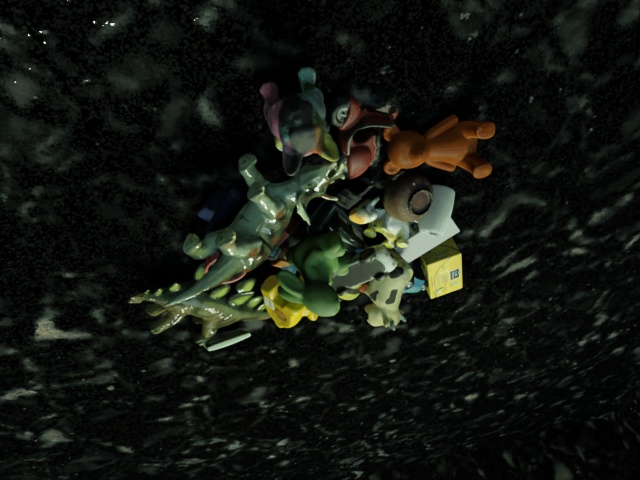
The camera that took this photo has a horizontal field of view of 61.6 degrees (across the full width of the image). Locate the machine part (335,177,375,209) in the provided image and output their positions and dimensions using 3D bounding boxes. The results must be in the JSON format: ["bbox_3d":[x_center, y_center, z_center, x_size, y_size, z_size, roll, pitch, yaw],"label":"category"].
[{"bbox_3d":[0.070,-0.097,1.122,0.084,0.039,0.139,-31,-176,20],"label":"machine part"}]

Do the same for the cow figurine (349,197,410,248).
[{"bbox_3d":[0.139,-0.052,1.220,0.068,0.098,0.167,-9,148,46],"label":"cow figurine"}]

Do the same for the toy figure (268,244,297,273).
[{"bbox_3d":[-0.105,0.027,1.200,0.154,0.064,0.058,36,160,-23],"label":"toy figure"}]

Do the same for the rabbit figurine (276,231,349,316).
[{"bbox_3d":[-0.012,0.080,1.128,0.159,0.170,0.121,-4,145,-4],"label":"rabbit figurine"}]

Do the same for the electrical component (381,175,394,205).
[{"bbox_3d":[0.178,-0.100,1.192,0.102,0.045,0.078,17,105,-34],"label":"electrical component"}]

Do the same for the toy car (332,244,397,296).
[{"bbox_3d":[0.084,0.071,1.244,0.202,0.056,0.073,-26,114,36],"label":"toy car"}]

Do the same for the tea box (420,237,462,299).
[{"bbox_3d":[0.328,0.077,1.456,0.098,0.068,0.169,-20,139,2],"label":"tea box"}]

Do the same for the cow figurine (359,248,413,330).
[{"bbox_3d":[0.165,0.129,1.300,0.085,0.127,0.194,-22,140,-50],"label":"cow figurine"}]

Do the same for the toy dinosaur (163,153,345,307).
[{"bbox_3d":[-0.124,-0.018,1.033,0.405,0.131,0.192,-51,138,3],"label":"toy dinosaur"}]

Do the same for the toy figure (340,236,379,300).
[{"bbox_3d":[0.087,0.072,1.332,0.082,0.089,0.180,11,131,-28],"label":"toy figure"}]

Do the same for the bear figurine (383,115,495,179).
[{"bbox_3d":[0.231,-0.184,1.077,0.196,0.132,0.120,-9,115,-19],"label":"bear figurine"}]

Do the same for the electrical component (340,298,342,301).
[{"bbox_3d":[-0.004,0.158,1.410,0.047,0.075,0.119,24,127,-41],"label":"electrical component"}]

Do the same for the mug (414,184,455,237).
[{"bbox_3d":[0.247,-0.063,1.220,0.110,0.107,0.080,-1,162,29],"label":"mug"}]

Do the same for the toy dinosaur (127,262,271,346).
[{"bbox_3d":[-0.245,0.157,1.289,0.198,0.105,0.471,-43,146,20],"label":"toy dinosaur"}]

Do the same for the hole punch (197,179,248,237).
[{"bbox_3d":[-0.175,-0.046,1.097,0.116,0.092,0.142,-42,132,20],"label":"hole punch"}]

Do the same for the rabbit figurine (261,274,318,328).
[{"bbox_3d":[-0.042,0.134,1.316,0.173,0.122,0.162,-47,145,-30],"label":"rabbit figurine"}]

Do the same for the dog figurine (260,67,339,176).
[{"bbox_3d":[-0.029,-0.175,0.904,0.108,0.219,0.191,-16,140,0],"label":"dog figurine"}]

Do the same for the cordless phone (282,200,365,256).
[{"bbox_3d":[-0.002,-0.004,1.233,0.184,0.089,0.146,-25,140,24],"label":"cordless phone"}]

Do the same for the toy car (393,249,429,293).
[{"bbox_3d":[0.206,0.093,1.404,0.103,0.109,0.161,-31,150,26],"label":"toy car"}]

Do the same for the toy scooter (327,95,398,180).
[{"bbox_3d":[0.085,-0.200,1.037,0.135,0.075,0.183,-14,136,-9],"label":"toy scooter"}]
